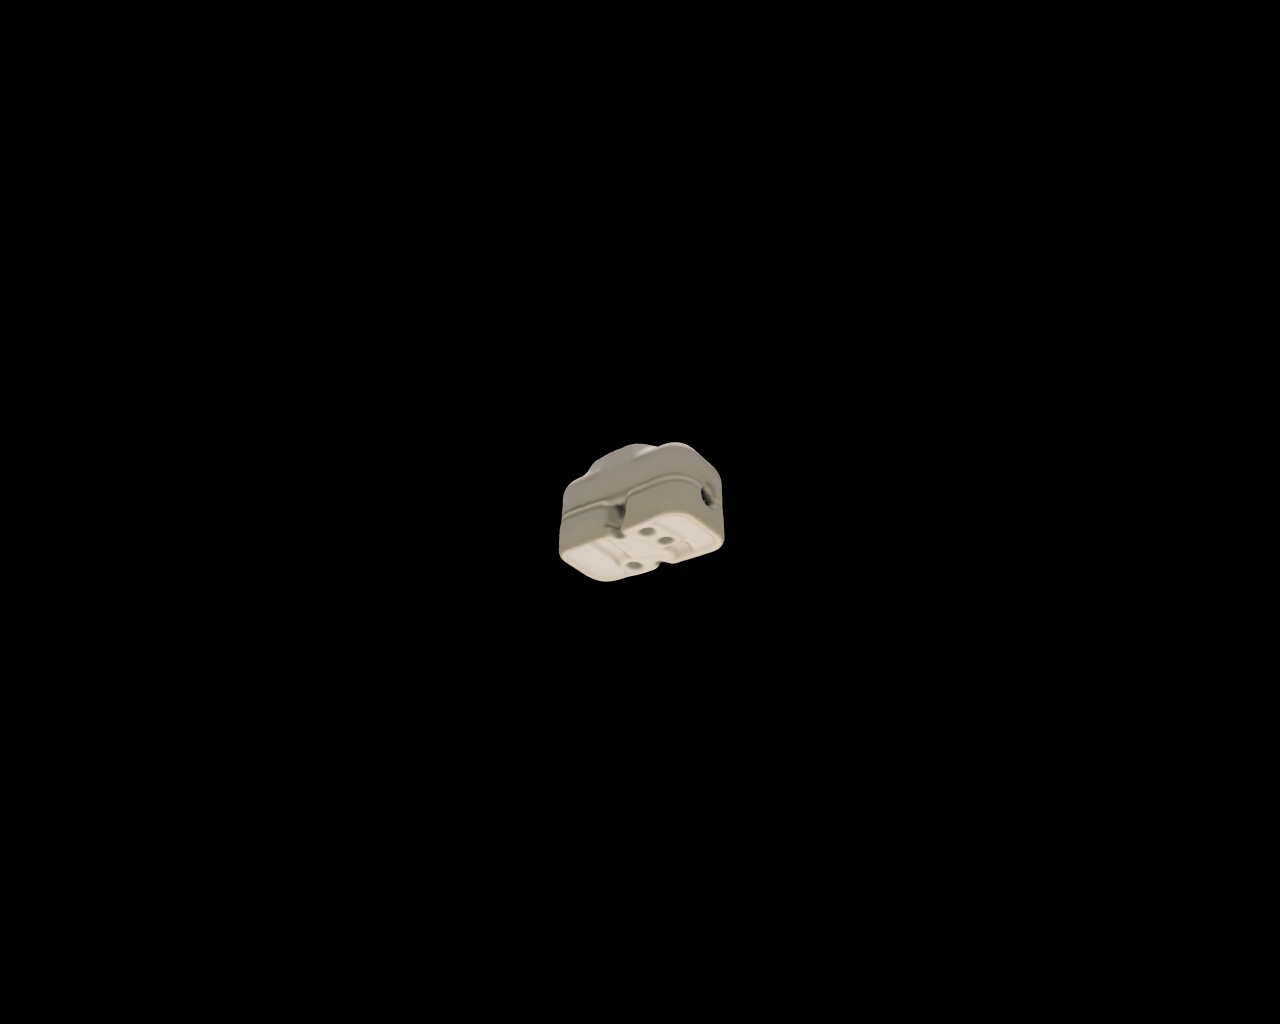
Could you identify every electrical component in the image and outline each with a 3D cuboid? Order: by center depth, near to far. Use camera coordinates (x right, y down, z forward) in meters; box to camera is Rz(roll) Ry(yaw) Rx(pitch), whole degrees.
[{"bbox_3d":[0.001,-0.003,0.650,0.095,0.059,0.053,-19,-36,29],"label":"electrical component"}]
